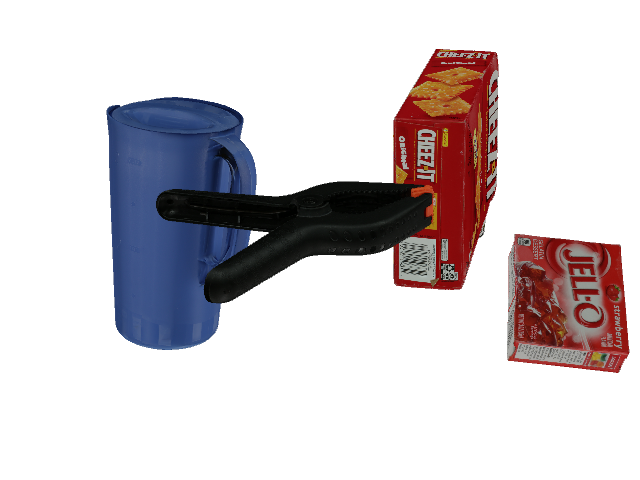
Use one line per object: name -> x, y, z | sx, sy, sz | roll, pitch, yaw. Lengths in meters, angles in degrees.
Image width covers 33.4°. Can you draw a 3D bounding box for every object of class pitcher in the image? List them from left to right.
pitcher -> -0.143, -0.014, 1.072 | 0.145, 0.243, 0.149 | 3, 21, -6

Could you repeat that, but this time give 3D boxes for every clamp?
clamp -> -0.016, -0.016, 0.804 | 0.209, 0.036, 0.165 | -13, 29, -23

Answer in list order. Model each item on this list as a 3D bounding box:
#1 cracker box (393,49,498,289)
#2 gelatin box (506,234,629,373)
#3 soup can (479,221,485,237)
cracker box -> 0.123, -0.074, 1.010 | 0.072, 0.164, 0.213 | 5, 27, 15
gelatin box -> 0.162, 0.040, 0.705 | 0.073, 0.089, 0.030 | 6, -37, 3
soup can -> 0.164, -0.057, 1.264 | 0.068, 0.102, 0.068 | 0, 25, 0
